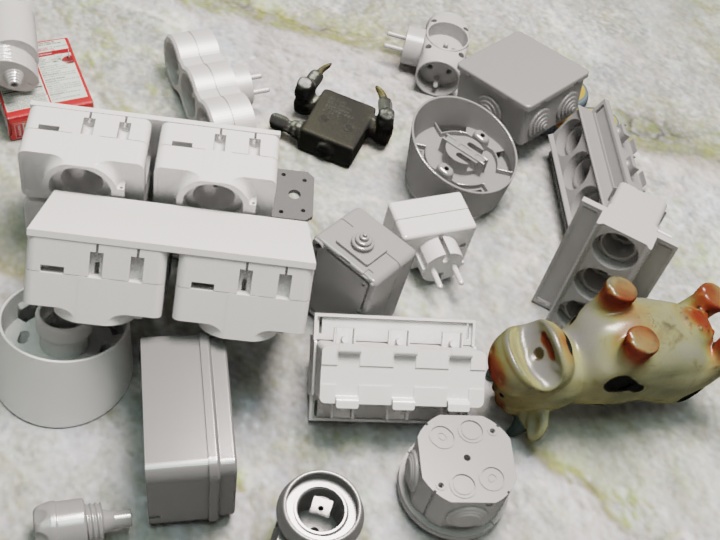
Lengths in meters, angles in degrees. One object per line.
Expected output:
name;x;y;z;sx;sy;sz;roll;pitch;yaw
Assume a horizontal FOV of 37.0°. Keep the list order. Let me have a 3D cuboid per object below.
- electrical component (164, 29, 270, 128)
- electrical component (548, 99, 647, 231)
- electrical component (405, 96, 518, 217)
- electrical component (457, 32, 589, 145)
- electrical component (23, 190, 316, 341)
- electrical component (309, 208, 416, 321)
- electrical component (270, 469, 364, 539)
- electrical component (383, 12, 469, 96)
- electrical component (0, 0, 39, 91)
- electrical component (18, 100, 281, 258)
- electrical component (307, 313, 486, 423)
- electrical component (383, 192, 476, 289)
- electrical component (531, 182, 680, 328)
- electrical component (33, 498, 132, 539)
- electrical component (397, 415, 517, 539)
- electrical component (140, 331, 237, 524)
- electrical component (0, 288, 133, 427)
electrical component;-0.117;-0.160;0.953;0.074;0.052;0.138;-14;56;-22
electrical component;0.214;-0.079;0.952;0.063;0.078;0.121;19;47;-26
electrical component;0.088;-0.097;0.940;0.099;0.064;0.099;6;51;-8
electrical component;0.148;-0.168;0.997;0.100;0.048;0.100;-32;55;-31
electrical component;-0.130;-0.003;0.754;0.186;0.060;0.105;7;17;-8
electrical component;0.000;0.000;0.824;0.062;0.096;0.061;39;51;18
electrical component;-0.029;0.168;0.710;0.058;0.057;0.078;16;51;1
electrical component;0.063;-0.214;1.040;0.079;0.044;0.077;14;51;-2
electrical component;-0.292;-0.183;0.900;0.043;0.043;0.081;-5;56;-16
electrical component;-0.161;-0.060;0.830;0.186;0.105;0.060;6;51;-7
electrical component;0.026;0.074;0.784;0.121;0.063;0.078;3;92;-10
electrical component;0.062;-0.017;0.882;0.066;0.047;0.076;-10;57;-18
electrical component;0.196;-0.005;0.854;0.079;0.121;0.063;28;49;10
electrical component;-0.179;0.164;0.695;0.061;0.035;0.035;-4;53;-18
electrical component;0.069;0.143;0.754;0.080;0.051;0.080;6;51;-8
electrical component;-0.117;0.106;0.727;0.057;0.078;0.113;-3;53;-11
electrical component;-0.212;0.055;0.771;0.099;0.064;0.099;8;37;-6
